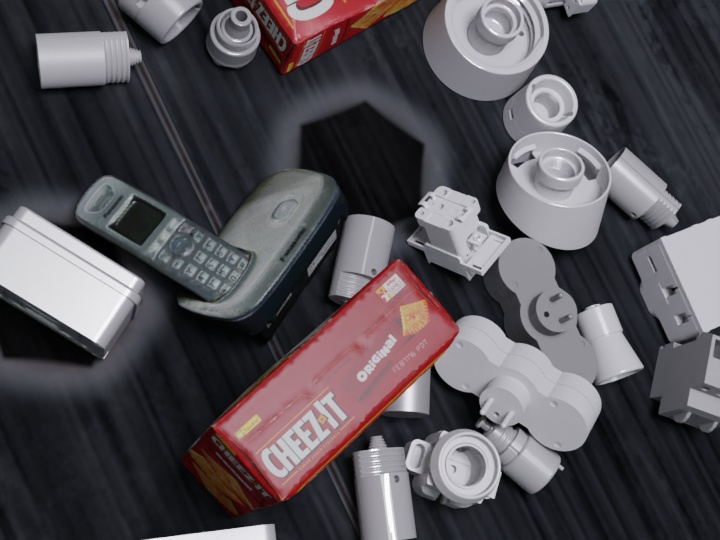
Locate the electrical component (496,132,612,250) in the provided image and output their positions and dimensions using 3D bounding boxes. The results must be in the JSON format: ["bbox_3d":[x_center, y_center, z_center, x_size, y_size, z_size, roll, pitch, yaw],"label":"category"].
[{"bbox_3d":[0.168,-0.070,0.933,0.099,0.064,0.099,4,51,-5],"label":"electrical component"}]

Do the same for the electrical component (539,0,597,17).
[{"bbox_3d":[0.179,-0.274,0.999,0.057,0.058,0.078,-14,80,-21],"label":"electrical component"}]

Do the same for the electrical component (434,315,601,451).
[{"bbox_3d":[0.119,0.099,0.859,0.138,0.052,0.073,32,41,11],"label":"electrical component"}]

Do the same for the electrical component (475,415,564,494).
[{"bbox_3d":[0.128,0.148,0.881,0.078,0.040,0.040,40,69,-2],"label":"electrical component"}]

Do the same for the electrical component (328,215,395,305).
[{"bbox_3d":[0.000,0.000,0.883,0.043,0.043,0.081,16,72,-11],"label":"electrical component"}]

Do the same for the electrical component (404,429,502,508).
[{"bbox_3d":[0.078,0.157,0.855,0.078,0.057,0.058,22,71,-9],"label":"electrical component"}]

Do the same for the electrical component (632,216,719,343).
[{"bbox_3d":[0.332,-0.003,0.966,0.150,0.062,0.089,-20,82,-19],"label":"electrical component"}]

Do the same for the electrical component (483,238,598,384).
[{"bbox_3d":[0.157,0.037,0.900,0.052,0.074,0.138,-20,82,-19],"label":"electrical component"}]

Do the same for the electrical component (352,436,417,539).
[{"bbox_3d":[0.018,0.171,0.842,0.043,0.043,0.081,-3,76,-16],"label":"electrical component"}]

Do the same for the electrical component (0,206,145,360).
[{"bbox_3d":[-0.222,0.011,0.801,0.113,0.078,0.057,32,72,-5],"label":"electrical component"}]

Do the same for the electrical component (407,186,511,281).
[{"bbox_3d":[0.079,-0.032,0.896,0.081,0.063,0.042,24,64,36],"label":"electrical component"}]

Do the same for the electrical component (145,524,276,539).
[{"bbox_3d":[-0.117,0.221,0.774,0.113,0.078,0.057,-3,74,-16],"label":"electrical component"}]

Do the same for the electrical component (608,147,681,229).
[{"bbox_3d":[0.255,-0.068,0.972,0.081,0.043,0.043,42,69,-2],"label":"electrical component"}]

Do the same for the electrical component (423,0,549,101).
[{"bbox_3d":[0.117,-0.213,0.963,0.108,0.060,0.108,4,75,-14],"label":"electrical component"}]

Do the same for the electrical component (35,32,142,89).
[{"bbox_3d":[-0.218,-0.170,0.868,0.081,0.043,0.043,-7,77,-17],"label":"electrical component"}]

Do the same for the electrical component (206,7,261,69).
[{"bbox_3d":[-0.104,-0.197,0.897,0.043,0.062,0.043,4,75,-15],"label":"electrical component"}]

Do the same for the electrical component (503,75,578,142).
[{"bbox_3d":[0.163,-0.143,0.964,0.055,0.047,0.055,4,75,-14],"label":"electrical component"}]

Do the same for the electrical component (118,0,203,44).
[{"bbox_3d":[-0.164,-0.221,0.892,0.047,0.055,0.055,44,69,-5],"label":"electrical component"}]

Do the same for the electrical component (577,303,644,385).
[{"bbox_3d":[0.212,0.062,0.927,0.044,0.044,0.065,-14,75,-18],"label":"electrical component"}]
